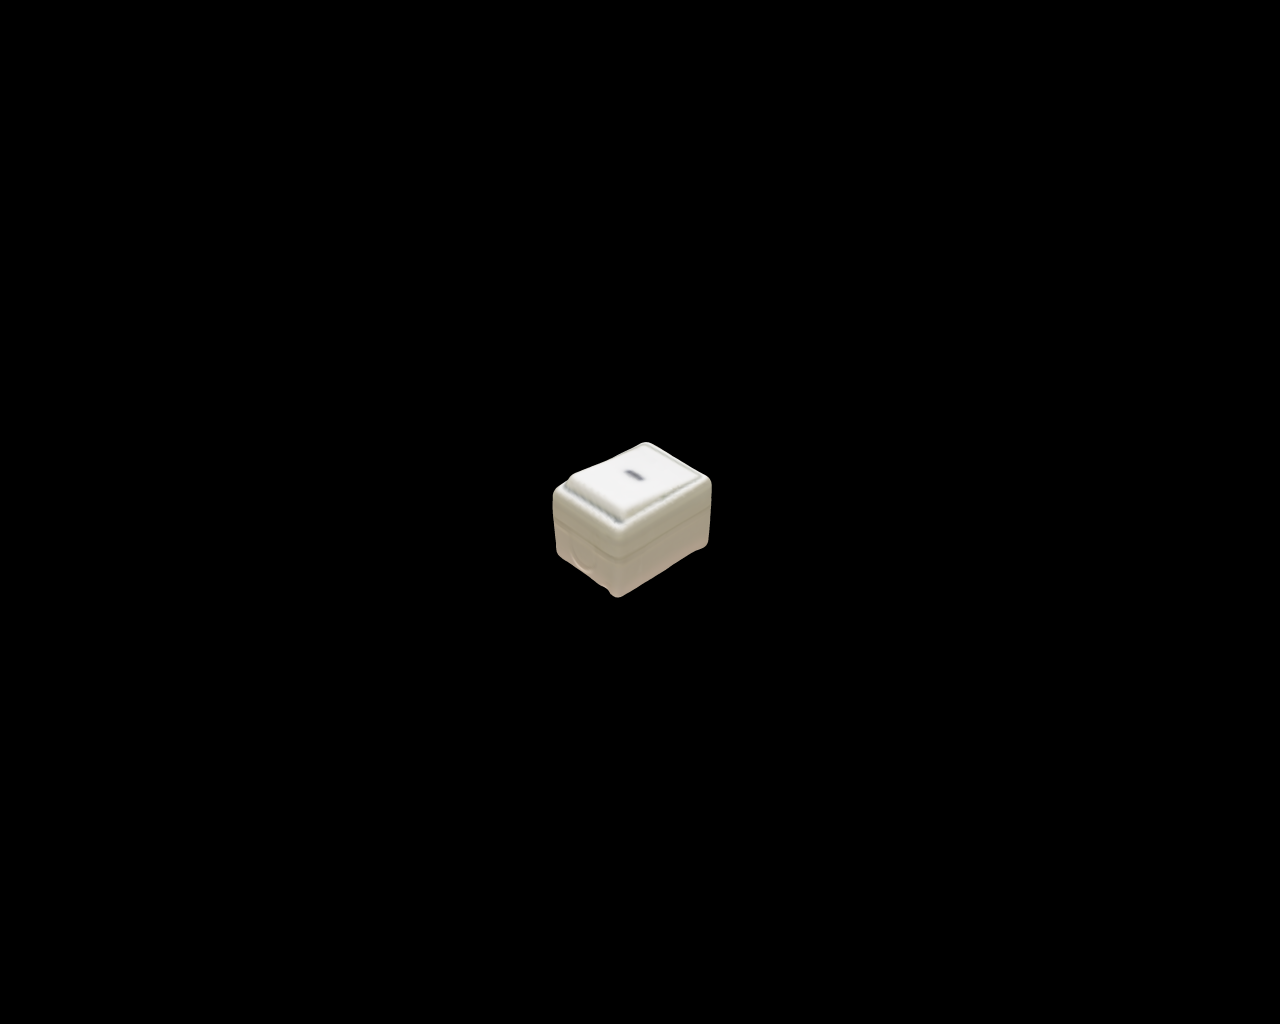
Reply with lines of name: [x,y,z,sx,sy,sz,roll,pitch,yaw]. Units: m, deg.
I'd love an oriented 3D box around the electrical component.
electrical component: [0.001,-0.003,0.650,0.096,0.061,0.062,-29,46,-33]
